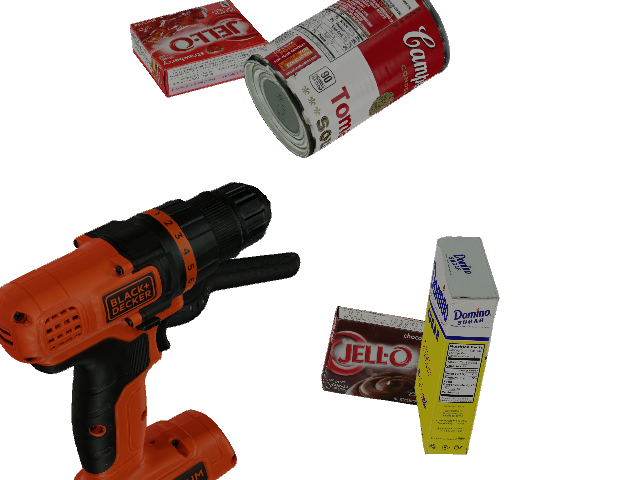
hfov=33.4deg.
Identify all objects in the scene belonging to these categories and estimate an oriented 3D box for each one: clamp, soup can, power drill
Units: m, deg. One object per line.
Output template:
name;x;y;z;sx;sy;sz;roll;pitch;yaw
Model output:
clamp;-0.142;0.028;1.022;0.165;0.036;0.209;27;36;27
soup can;0.015;-0.102;0.620;0.102;0.068;0.069;-34;10;-15
power drill;-0.098;0.070;0.643;0.184;0.188;0.057;-27;37;-34

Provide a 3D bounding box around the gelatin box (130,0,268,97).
gelatin box;-0.094;-0.152;0.835;0.089;0.030;0.073;-19;46;-20

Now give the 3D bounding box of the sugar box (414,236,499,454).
sugar box;0.115;0.093;0.934;0.048;0.176;0.093;0;33;-3

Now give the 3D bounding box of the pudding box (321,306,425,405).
pudding box;0.064;0.125;1.162;0.113;0.090;0.039;9;24;-5
